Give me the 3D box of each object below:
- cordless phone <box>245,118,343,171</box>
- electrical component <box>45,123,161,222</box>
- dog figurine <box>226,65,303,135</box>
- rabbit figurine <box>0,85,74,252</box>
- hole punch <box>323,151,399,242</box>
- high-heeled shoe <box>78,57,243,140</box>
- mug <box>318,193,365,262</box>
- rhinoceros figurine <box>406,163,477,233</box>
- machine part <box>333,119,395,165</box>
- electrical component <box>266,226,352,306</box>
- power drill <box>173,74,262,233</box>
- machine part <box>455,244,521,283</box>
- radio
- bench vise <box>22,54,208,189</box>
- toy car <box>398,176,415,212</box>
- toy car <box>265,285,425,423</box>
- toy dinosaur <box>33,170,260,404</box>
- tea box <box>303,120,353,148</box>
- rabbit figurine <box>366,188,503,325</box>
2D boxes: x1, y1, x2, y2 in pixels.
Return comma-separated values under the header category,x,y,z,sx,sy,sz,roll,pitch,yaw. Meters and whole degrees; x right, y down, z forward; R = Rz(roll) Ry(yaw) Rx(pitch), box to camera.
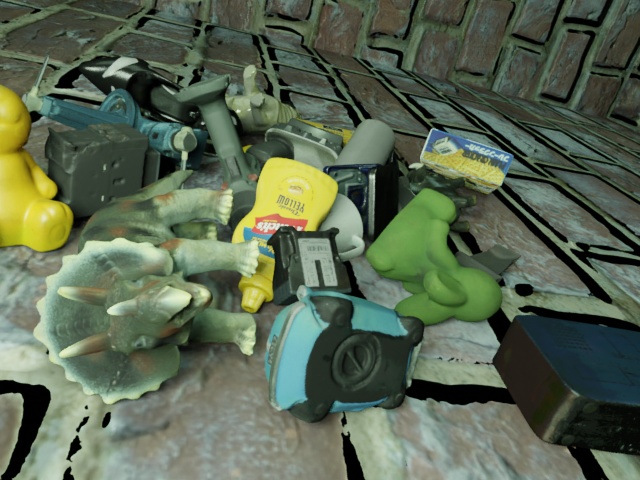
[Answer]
category,x,y,z,sx,sy,sz,roll,pitch,yaw
cordless phone,-0.040,-0.147,0.924,0.147,0.088,0.184,23,20,9
electrical component,-0.268,-0.084,0.672,0.058,0.114,0.134,35,34,29
dog figurine,-0.139,-0.247,1.121,0.172,0.121,0.190,-13,-22,20
rabbit figurine,-0.339,-0.086,0.573,0.122,0.173,0.163,-7,38,-31
hole punch,0.063,-0.059,0.798,0.092,0.142,0.116,2,10,29
high-heeled shoe,-0.245,-0.212,0.849,0.248,0.086,0.145,7,31,-34
mug,-0.001,-0.002,0.708,0.107,0.080,0.110,-20,48,-30
rhinoceros figurine,0.211,-0.079,0.982,0.112,0.073,0.190,0,30,-8
machine part,0.070,-0.132,0.913,0.079,0.079,0.243,21,45,10
electrical component,-0.011,0.047,0.558,0.075,0.048,0.119,4,66,-27
power drill,-0.120,-0.114,0.726,0.086,0.207,0.232,-23,24,3
machine part,0.243,0.039,0.798,0.084,0.039,0.139,29,30,37
radio,0.318,0.156,0.570,0.230,0.073,0.131,9,28,-10
bench vise,-0.293,-0.159,0.777,0.240,0.128,0.224,14,12,-47
toy car,0.132,-0.062,0.916,0.073,0.056,0.202,1,28,-15
toy car,0.013,0.095,0.493,0.161,0.109,0.103,8,8,-35
toy dinosaur,-0.175,0.014,0.540,0.192,0.131,0.405,2,23,-27
tea box,0.020,-0.186,1.082,0.170,0.068,0.098,9,27,-11
rabbit figurine,0.152,0.037,0.670,0.170,0.121,0.159,38,35,11
